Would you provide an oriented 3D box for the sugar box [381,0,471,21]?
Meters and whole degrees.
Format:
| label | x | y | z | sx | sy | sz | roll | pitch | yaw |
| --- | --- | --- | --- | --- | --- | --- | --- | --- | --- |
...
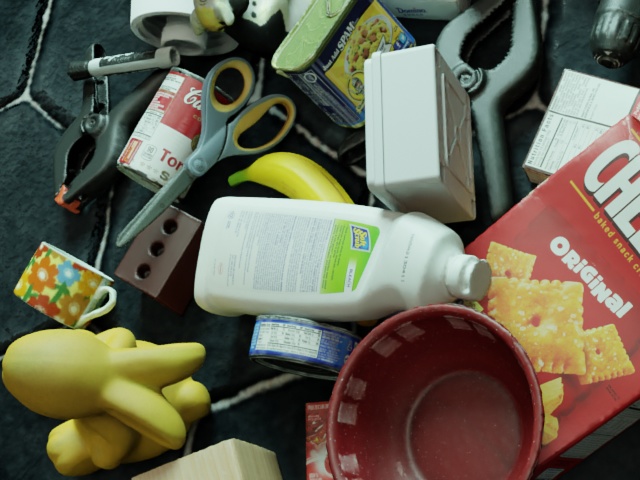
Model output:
| label | x | y | z | sx | sy | sz | roll | pitch | yaw |
| --- | --- | --- | --- | --- | --- | --- | --- | --- | --- |
| sugar box | 0.103 | -0.282 | 0.942 | 0.093 | 0.048 | 0.176 | 11 | 79 | 24 |

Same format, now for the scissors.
| label | x | y | z | sx | sy | sz | roll | pitch | yaw |
| --- | --- | --- | --- | --- | --- | --- | --- | --- | --- |
| scissors | -0.108 | -0.084 | 0.905 | 0.201 | 0.016 | 0.096 | -32 | 103 | -24 |

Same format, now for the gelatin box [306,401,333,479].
| label | x | y | z | sx | sy | sz | roll | pitch | yaw |
| --- | --- | --- | --- | --- | --- | --- | --- | --- | --- |
| gelatin box | 0.034 | 0.159 | 0.819 | 0.089 | 0.030 | 0.073 | -8 | 69 | 18 |

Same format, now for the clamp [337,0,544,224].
| label | x | y | z | sx | sy | sz | roll | pitch | yaw |
| --- | --- | --- | --- | --- | --- | --- | --- | --- | --- |
| clamp | 0.114 | -0.125 | 0.886 | 0.165 | 0.036 | 0.210 | 17 | 80 | 27 |

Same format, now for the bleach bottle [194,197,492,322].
| label | x | y | z | sx | sy | sz | roll | pitch | yaw |
| --- | --- | --- | --- | --- | --- | --- | --- | --- | --- |
| bleach bottle | 0.015 | 0.023 | 0.808 | 0.251 | 0.067 | 0.102 | 7 | 87 | 41 |

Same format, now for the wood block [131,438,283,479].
| label | x | y | z | sx | sy | sz | roll | pitch | yaw |
| --- | --- | --- | --- | --- | --- | --- | --- | --- | --- |
| wood block | -0.059 | 0.263 | 0.785 | 0.091 | 0.090 | 0.206 | -24 | 65 | 12 |

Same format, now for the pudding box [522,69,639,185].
| label | x | y | z | sx | sy | sz | roll | pitch | yaw |
| --- | --- | --- | --- | --- | --- | --- | --- | --- | --- |
| pudding box | 0.225 | -0.074 | 0.824 | 0.114 | 0.039 | 0.090 | 21 | 83 | 28 |

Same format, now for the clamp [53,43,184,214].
| label | x | y | z | sx | sy | sz | roll | pitch | yaw |
| --- | --- | --- | --- | --- | --- | --- | --- | --- | --- |
| clamp | -0.209 | -0.111 | 1.005 | 0.120 | 0.039 | 0.171 | 26 | 81 | 40 |

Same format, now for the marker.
| label | x | y | z | sx | sy | sz | roll | pitch | yaw |
| --- | --- | --- | --- | --- | --- | --- | --- | --- | --- |
| marker | -0.183 | -0.161 | 0.981 | 0.121 | 0.020 | 0.020 | -2 | 71 | 28 |

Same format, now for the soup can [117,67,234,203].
| label | x | y | z | sx | sy | sz | roll | pitch | yaw |
| --- | --- | --- | --- | --- | --- | --- | --- | --- | --- |
| soup can | -0.128 | -0.093 | 0.949 | 0.069 | 0.068 | 0.102 | 25 | 82 | 26 |

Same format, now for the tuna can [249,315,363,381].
| label | x | y | z | sx | sy | sz | roll | pitch | yaw |
| --- | --- | --- | --- | --- | --- | --- | --- | --- | --- |
| tuna can | -0.011 | 0.085 | 0.832 | 0.086 | 0.086 | 0.034 | 6 | 75 | 23 |

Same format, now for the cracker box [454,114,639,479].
| label | x | y | z | sx | sy | sz | roll | pitch | yaw |
| --- | --- | --- | --- | --- | --- | --- | --- | --- | --- |
| cracker box | 0.189 | 0.044 | 0.752 | 0.214 | 0.072 | 0.164 | -42 | 61 | 19 |

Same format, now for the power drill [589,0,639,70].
| label | x | y | z | sx | sy | sz | roll | pitch | yaw |
| --- | --- | --- | --- | --- | --- | --- | --- | --- | --- |
| power drill | 0.193 | -0.240 | 0.859 | 0.188 | 0.057 | 0.184 | 21 | 71 | 6 |

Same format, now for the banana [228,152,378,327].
| label | x | y | z | sx | sy | sz | roll | pitch | yaw |
| --- | --- | --- | --- | --- | --- | --- | --- | --- | --- |
| banana | 0.001 | -0.016 | 0.893 | 0.198 | 0.037 | 0.070 | 47 | 118 | 30 |

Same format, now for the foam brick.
| label | x | y | z | sx | sy | sz | roll | pitch | yaw |
| --- | --- | --- | --- | --- | --- | --- | --- | --- | --- |
| foam brick | -0.129 | 0.015 | 0.921 | 0.053 | 0.051 | 0.078 | 26 | 82 | 27 |

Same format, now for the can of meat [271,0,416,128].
| label | x | y | z | sx | sy | sz | roll | pitch | yaw |
| --- | --- | --- | --- | --- | --- | --- | --- | --- | --- |
| can of meat | 0.023 | -0.156 | 0.890 | 0.058 | 0.083 | 0.102 | 16 | 69 | 55 |

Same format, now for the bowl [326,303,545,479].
| label | x | y | z | sx | sy | sz | roll | pitch | yaw |
| --- | --- | --- | --- | --- | --- | --- | --- | --- | --- |
| bowl | 0.085 | 0.127 | 0.719 | 0.162 | 0.055 | 0.162 | -13 | 66 | 31 |
